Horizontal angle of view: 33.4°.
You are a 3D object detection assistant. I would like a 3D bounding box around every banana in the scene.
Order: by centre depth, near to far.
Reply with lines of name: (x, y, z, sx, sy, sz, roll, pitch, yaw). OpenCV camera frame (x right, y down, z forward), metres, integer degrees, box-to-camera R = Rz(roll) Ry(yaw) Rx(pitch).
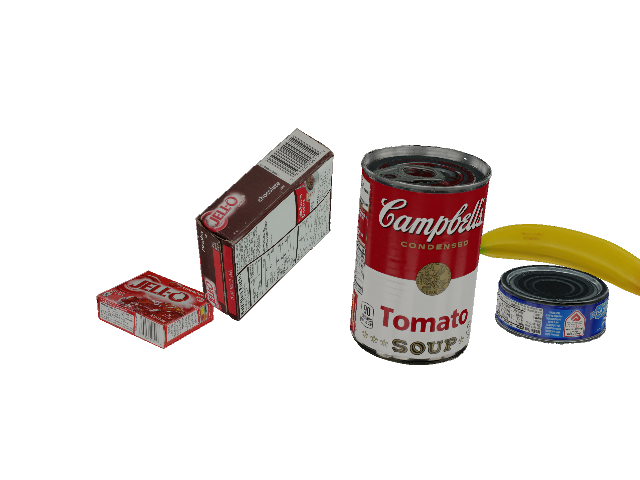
banana: (0.238, 0.017, 1.043, 0.198, 0.037, 0.069, 10, 47, 25)

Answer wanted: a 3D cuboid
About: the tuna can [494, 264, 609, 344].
tuna can: (0.181, 0.048, 0.834, 0.086, 0.034, 0.086, 1, 19, -1)

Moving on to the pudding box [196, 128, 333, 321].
pudding box: (-0.037, -0.010, 0.755, 0.039, 0.090, 0.113, 33, 57, 22)

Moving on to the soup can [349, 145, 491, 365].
soup can: (0.052, 0.007, 0.575, 0.068, 0.102, 0.068, 3, 22, -1)

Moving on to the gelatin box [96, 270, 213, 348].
gelatin box: (-0.159, 0.064, 1.027, 0.089, 0.030, 0.073, 20, 29, 30)
